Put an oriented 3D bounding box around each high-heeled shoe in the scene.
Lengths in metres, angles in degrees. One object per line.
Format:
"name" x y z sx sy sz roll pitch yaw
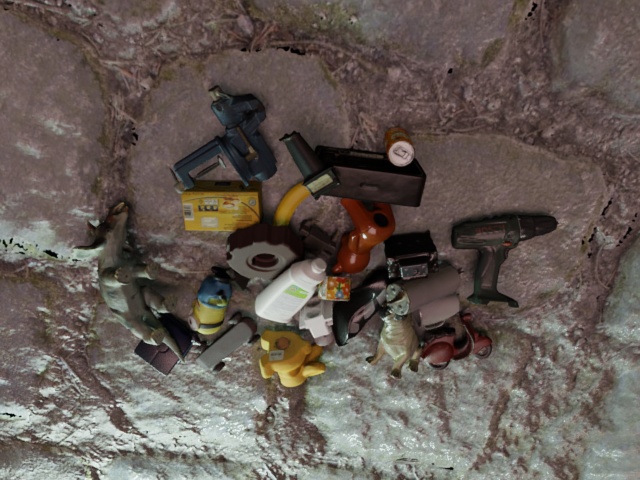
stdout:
"high-heeled shoe" 0.116 0.167 1.325 0.145 0.086 0.248 -13 141 -26

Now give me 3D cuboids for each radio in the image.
"radio" 0.095 -0.135 1.113 0.230 0.131 0.073 8 117 -3

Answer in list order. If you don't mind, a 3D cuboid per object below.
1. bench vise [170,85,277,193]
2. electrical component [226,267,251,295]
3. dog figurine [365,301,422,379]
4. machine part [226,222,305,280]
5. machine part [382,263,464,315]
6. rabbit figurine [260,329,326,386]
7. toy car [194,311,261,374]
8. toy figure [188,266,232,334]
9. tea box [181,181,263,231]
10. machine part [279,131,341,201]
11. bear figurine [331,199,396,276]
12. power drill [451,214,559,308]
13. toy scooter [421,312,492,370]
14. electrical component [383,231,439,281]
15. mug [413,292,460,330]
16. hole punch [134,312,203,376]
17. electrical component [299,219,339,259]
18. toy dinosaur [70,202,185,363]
"bench vise" -0.204 -0.184 1.091 0.241 0.129 0.223 -33 133 -2
"electrical component" -0.187 0.086 1.276 0.021 0.063 0.093 -6 134 34
"dog figurine" 0.205 0.216 1.308 0.121 0.172 0.190 20 108 23
"machine part" -0.122 0.031 1.207 0.179 0.056 0.179 -1 147 -1
"machine part" 0.235 0.109 1.221 0.243 0.079 0.079 -18 124 -34
"rabbit figurine" -0.069 0.310 1.381 0.162 0.122 0.173 -11 131 -3
"toy car" -0.238 0.263 1.376 0.202 0.053 0.089 -41 94 21
"toy figure" -0.260 0.152 1.303 0.089 0.082 0.180 26 113 -8
"tea box" -0.213 -0.076 1.188 0.170 0.068 0.098 2 119 -1
"machine part" -0.023 -0.147 1.024 0.084 0.039 0.138 -31 101 36
"bear figurine" 0.087 -0.011 1.205 0.120 0.132 0.195 -12 157 -30
"power drill" 0.411 0.046 1.202 0.232 0.086 0.207 2 99 7
"toy scooter" 0.335 0.246 1.342 0.184 0.075 0.135 -12 117 4
"electrical component" 0.203 0.037 1.200 0.115 0.134 0.058 -11 118 5
"mug" 0.282 0.168 1.299 0.107 0.081 0.109 -15 116 -1
"hole punch" -0.386 0.261 1.347 0.142 0.092 0.115 37 112 5
"electrical component" -0.004 -0.004 1.237 0.102 0.045 0.078 26 144 -9
"toy dinosaur" -0.444 0.122 1.245 0.192 0.131 0.404 12 124 36
